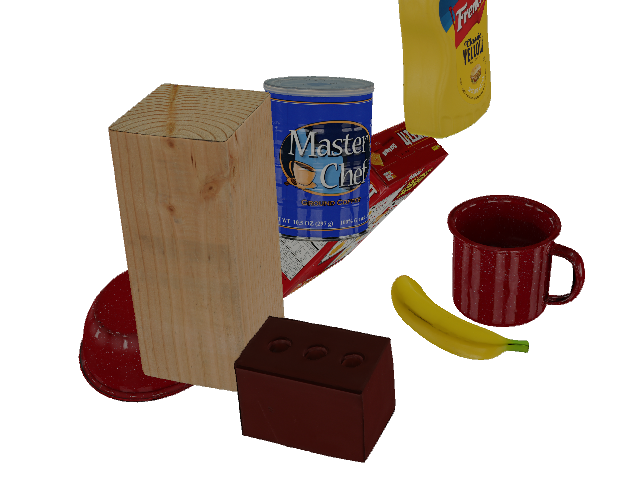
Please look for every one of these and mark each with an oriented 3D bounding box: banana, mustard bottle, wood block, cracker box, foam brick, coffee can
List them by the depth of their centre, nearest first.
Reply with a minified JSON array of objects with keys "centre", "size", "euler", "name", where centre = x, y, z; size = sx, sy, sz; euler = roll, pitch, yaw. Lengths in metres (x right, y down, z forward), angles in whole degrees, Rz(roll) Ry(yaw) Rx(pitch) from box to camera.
[{"centre":[-0.002,0.083,0.603],"size":[0.078,0.051,0.053],"euler":[9,31,19],"name":"foam brick"},{"centre":[-0.087,-0.001,0.794],"size":[0.090,0.206,0.090],"euler":[8,31,18],"name":"wood block"},{"centre":[0.097,-0.183,0.832],"size":[0.058,0.191,0.096],"euler":[15,37,33],"name":"mustard bottle"},{"centre":[-0.003,-0.079,1.005],"size":[0.103,0.140,0.103],"euler":[1,15,0],"name":"coffee can"},{"centre":[0.124,0.082,1.111],"size":[0.069,0.037,0.198],"euler":[4,18,-39],"name":"banana"},{"centre":[0.031,-0.040,1.261],"size":[0.214,0.072,0.163],"euler":[-47,-9,34],"name":"cracker box"}]

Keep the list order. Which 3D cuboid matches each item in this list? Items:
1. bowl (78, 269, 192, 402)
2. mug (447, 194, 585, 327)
[{"centre":[-0.160,0.072,1.003],"size":[0.162,0.055,0.162],"euler":[-10,43,9],"name":"bowl"},{"centre":[0.163,0.021,0.893],"size":[0.117,0.081,0.093],"euler":[13,34,24],"name":"mug"}]
